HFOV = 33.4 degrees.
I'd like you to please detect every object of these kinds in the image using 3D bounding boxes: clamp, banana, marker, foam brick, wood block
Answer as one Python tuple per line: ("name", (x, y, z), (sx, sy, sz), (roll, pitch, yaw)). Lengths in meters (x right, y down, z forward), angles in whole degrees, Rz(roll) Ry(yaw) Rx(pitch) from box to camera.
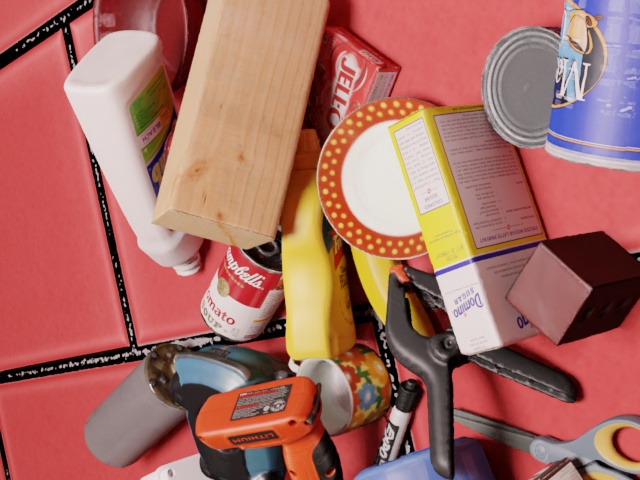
("clamp", (0.112, 0.085, 0.816), (0.039, 0.120, 0.171), (78, 169, -64))
("banana", (0.055, 0.004, 0.889), (0.070, 0.037, 0.198), (-6, 93, 47))
("marker", (0.064, 0.172, 0.927), (0.020, 0.020, 0.121), (37, 123, 37))
("foam brick", (0.178, 0.032, 0.733), (0.051, 0.078, 0.053), (48, 129, 32))
("wood block", (-0.066, -0.106, 0.888), (0.091, 0.090, 0.206), (163, 121, -70))

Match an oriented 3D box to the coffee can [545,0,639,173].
("coffee can", (0.200, -0.119, 0.661), (0.103, 0.102, 0.140), (19, 111, 44))

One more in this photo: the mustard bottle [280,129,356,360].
("mustard bottle", (-0.006, 0.001, 0.915), (0.058, 0.096, 0.191), (-4, 95, 14))

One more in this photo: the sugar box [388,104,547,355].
("sugar box", (0.118, -0.010, 0.778), (0.048, 0.093, 0.176), (-21, 82, 48))

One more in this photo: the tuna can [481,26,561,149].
("tuna can", (0.158, -0.109, 0.758), (0.086, 0.033, 0.086), (12, 107, 45))

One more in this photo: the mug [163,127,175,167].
("mug", (-0.088, -0.069, 0.978), (0.082, 0.117, 0.093), (-16, 124, 43))

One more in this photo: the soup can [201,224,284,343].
("soup can", (-0.065, 0.039, 1.003), (0.068, 0.068, 0.102), (52, 132, 27))

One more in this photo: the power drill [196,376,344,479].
("power drill", (-0.034, 0.211, 0.920), (0.185, 0.057, 0.187), (-16, 120, 18))

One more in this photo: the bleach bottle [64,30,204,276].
("bleach bottle", (-0.161, -0.070, 1.033), (0.068, 0.102, 0.251), (7, 136, 26))

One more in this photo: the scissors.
("scissors", (0.180, 0.145, 0.798), (0.202, 0.016, 0.096), (33, 122, 37))

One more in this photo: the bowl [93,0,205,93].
("bowl", (-0.161, -0.212, 1.064), (0.162, 0.055, 0.162), (12, 106, 45))

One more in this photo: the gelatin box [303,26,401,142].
("gelatin box", (0.021, -0.125, 0.905), (0.073, 0.030, 0.089), (43, 127, 33))

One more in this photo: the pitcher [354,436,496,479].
("pitcher", (0.121, 0.278, 0.819), (0.145, 0.149, 0.243), (132, 122, -64))

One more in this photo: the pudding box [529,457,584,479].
("pudding box", (0.172, 0.225, 0.755), (0.113, 0.089, 0.039), (58, 146, 9))
